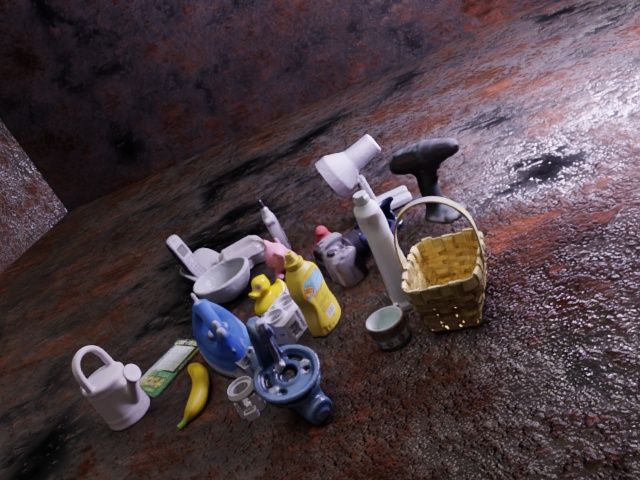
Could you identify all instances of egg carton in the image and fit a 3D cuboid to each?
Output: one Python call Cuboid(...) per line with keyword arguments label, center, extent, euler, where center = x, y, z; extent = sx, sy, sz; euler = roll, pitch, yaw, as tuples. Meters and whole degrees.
Cuboid(label="egg carton", center=(-0.226, 0.047, 1.684), extent=(0.150, 0.069, 0.107), euler=(-30, 24, -6))

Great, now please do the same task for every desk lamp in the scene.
Cuboid(label="desk lamp", center=(0.117, -0.169, 1.578), extent=(0.203, 0.214, 0.118), euler=(-25, 24, 6))

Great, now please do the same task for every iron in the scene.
Cuboid(label="iron", center=(-0.223, 0.205, 1.273), extent=(0.119, 0.142, 0.257), euler=(-35, 25, -16))

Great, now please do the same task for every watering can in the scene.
Cuboid(label="watering can", center=(-0.457, 0.310, 1.244), extent=(0.173, 0.194, 0.101), euler=(-25, 24, 6))

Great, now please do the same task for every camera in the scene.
Cuboid(label="camera", center=(0.064, 0.028, 1.378), extent=(0.137, 0.101, 0.142), euler=(-36, 25, -18))

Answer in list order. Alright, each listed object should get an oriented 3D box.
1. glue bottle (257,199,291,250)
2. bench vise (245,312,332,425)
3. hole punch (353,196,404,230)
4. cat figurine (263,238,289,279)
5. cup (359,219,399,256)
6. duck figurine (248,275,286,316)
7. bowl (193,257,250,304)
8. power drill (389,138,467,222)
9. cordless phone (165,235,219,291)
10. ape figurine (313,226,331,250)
Cuboid(label="glue bottle", center=(-0.136, -0.043, 1.641), extent=(0.037, 0.173, 0.078), euler=(-29, 24, -2))
Cuboid(label="bench vise", center=(-0.093, 0.219, 1.010), extent=(0.206, 0.220, 0.122), euler=(-4, 33, 42))
Cuboid(label="hole punch", center=(0.141, -0.056, 1.478), extent=(0.109, 0.091, 0.100), euler=(-40, 27, -26))
Cuboid(label="cat figurine", center=(-0.110, 0.039, 1.518), extent=(0.067, 0.118, 0.127), euler=(-23, 24, 11))
Cuboid(label="cup", center=(0.154, 0.016, 1.314), extent=(0.092, 0.095, 0.117), euler=(-32, 24, -10))
Cuboid(label="duck figurine", center=(-0.132, 0.124, 1.410), extent=(0.077, 0.086, 0.105), euler=(3, 38, 49))
Cuboid(label="bowl", center=(-0.255, 0.122, 1.557), extent=(0.167, 0.075, 0.167), euler=(-23, 24, 11))
Cuboid(label="power drill", center=(0.273, -0.148, 1.378), extent=(0.076, 0.209, 0.228), euler=(-40, 27, -26))
Cuboid(label="cordless phone", center=(-0.371, 0.046, 1.695), extent=(0.094, 0.185, 0.148), euler=(-15, 27, 26))
Cuboid(label="ape figurine", center=(0.014, 0.005, 1.487), extent=(0.077, 0.092, 0.076), euler=(-19, 25, 19))
